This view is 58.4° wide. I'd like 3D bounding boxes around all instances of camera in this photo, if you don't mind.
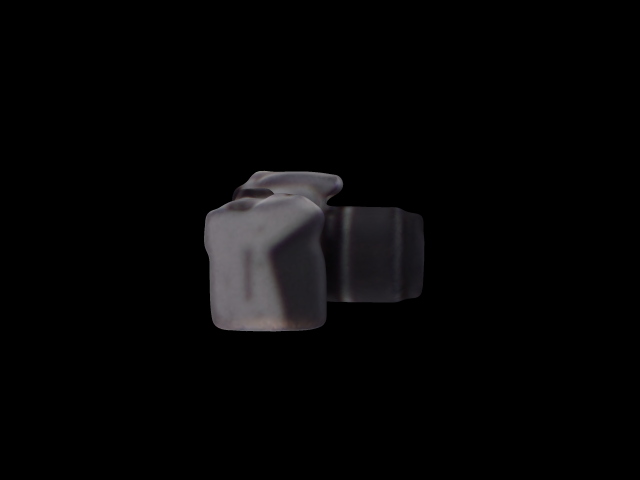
[{"bbox_3d":[0.004,0.001,0.400,0.136,0.101,0.143,0,4,7],"label":"camera"}]
